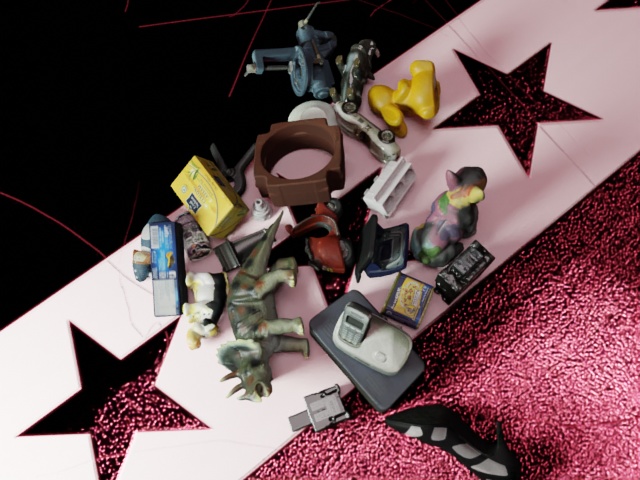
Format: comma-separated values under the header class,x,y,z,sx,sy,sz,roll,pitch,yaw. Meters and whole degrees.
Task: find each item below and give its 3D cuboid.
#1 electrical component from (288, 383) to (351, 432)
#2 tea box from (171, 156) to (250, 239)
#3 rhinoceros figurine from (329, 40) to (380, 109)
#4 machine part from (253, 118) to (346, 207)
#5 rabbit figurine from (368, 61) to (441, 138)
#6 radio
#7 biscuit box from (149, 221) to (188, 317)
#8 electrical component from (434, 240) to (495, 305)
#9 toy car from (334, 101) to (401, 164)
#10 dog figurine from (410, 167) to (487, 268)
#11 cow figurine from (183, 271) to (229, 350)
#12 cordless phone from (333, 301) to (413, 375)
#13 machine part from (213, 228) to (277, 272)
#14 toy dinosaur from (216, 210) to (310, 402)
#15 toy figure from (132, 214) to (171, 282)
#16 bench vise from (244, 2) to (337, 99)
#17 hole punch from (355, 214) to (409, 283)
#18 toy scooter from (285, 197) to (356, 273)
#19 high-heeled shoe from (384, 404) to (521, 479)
class,x,y,z,sx,sy,sz,roll,pitch,yaw
electrical component,-0.006,0.339,1.060,0.119,0.047,0.075,-17,67,-5
tea box,-0.248,-0.096,1.211,0.098,0.068,0.170,-48,66,15
rhinoceros figurine,0.092,-0.406,1.320,0.073,0.112,0.190,10,81,37
machine part,-0.044,-0.176,1.224,0.201,0.087,0.201,-5,53,7
rabbit figurine,0.198,-0.332,1.296,0.173,0.121,0.162,3,77,19
radio,0.095,0.220,1.089,0.131,0.073,0.230,-39,73,-13
biscuit box,-0.324,0.061,1.151,0.059,0.063,0.202,-5,85,3
electrical component,0.295,0.065,1.105,0.115,0.134,0.058,-41,72,-14
toy car,0.108,-0.255,1.273,0.202,0.073,0.056,41,76,15
dog figurine,0.270,-0.053,1.109,0.109,0.219,0.191,37,74,19
cow figurine,-0.238,0.148,1.140,0.098,0.068,0.167,-2,69,-4
cordless phone,0.101,0.165,0.972,0.147,0.184,0.089,28,68,12
machine part,-0.166,0.016,1.202,0.139,0.039,0.084,-25,62,-5
toy dinosaur,-0.130,0.140,1.112,0.192,0.131,0.405,-10,63,-1
toy figure,-0.383,0.018,1.205,0.057,0.064,0.154,32,65,-33
bench vise,-0.067,-0.450,1.327,0.241,0.129,0.223,-10,86,-20
hole punch,0.131,0.019,1.146,0.092,0.115,0.142,11,66,-12
toy scooter,-0.002,-0.004,1.181,0.135,0.075,0.184,-13,65,-2
high-heeled shoe,0.250,0.402,1.025,0.249,0.086,0.145,-2,100,22
